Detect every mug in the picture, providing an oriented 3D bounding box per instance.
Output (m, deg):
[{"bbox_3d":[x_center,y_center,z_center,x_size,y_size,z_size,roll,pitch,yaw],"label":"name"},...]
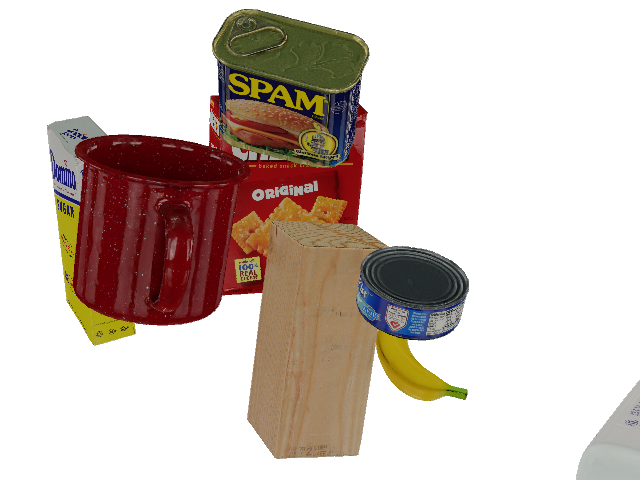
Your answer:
[{"bbox_3d":[-0.085,-0.002,0.563,0.093,0.081,0.117,3,19,-22],"label":"mug"}]

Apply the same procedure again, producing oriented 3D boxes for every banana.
[{"bbox_3d":[0.100,0.135,1.236,0.069,0.037,0.198,7,23,-21],"label":"banana"}]

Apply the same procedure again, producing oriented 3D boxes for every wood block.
[{"bbox_3d":[-0.004,0.093,1.015,0.090,0.206,0.091,2,15,-22],"label":"wood block"}]

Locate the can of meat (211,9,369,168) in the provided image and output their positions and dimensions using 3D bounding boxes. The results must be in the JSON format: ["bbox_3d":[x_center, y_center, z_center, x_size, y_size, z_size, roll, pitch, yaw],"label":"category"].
[{"bbox_3d":[-0.022,-0.102,0.738,0.102,0.057,0.084,16,-37,8],"label":"can of meat"}]

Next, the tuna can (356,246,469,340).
[{"bbox_3d":[0.071,0.041,0.838,0.086,0.034,0.086,6,31,-4],"label":"tuna can"}]

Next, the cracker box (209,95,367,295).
[{"bbox_3d":[-0.041,-0.049,1.181,0.164,0.214,0.072,-2,24,-16],"label":"cracker box"}]

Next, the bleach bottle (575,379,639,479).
[{"bbox_3d":[0.243,0.099,0.630,0.103,0.068,0.250,19,30,31],"label":"bleach bottle"}]

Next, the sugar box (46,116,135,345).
[{"bbox_3d":[-0.198,-0.009,0.919,0.048,0.176,0.093,-15,29,-24],"label":"sugar box"}]
